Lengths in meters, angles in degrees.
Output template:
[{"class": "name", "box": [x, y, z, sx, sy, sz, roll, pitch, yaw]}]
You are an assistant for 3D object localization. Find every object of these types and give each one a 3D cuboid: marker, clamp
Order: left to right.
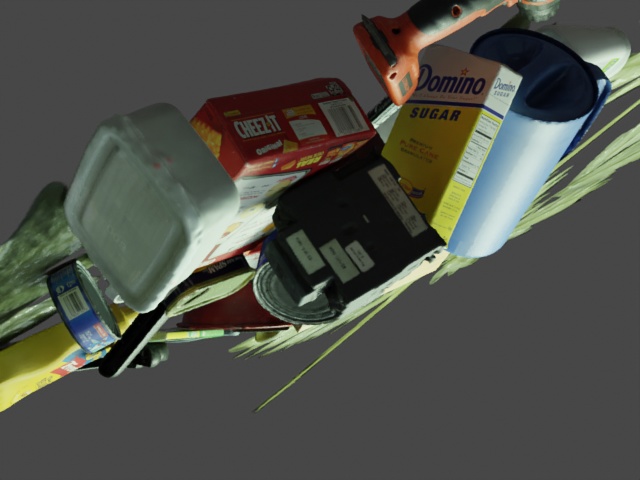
[{"class": "clamp", "box": [-0.233, 0.147, 1.367, 0.120, 0.039, 0.171, 2, -178, 18]}, {"class": "clamp", "box": [-0.157, 0.042, 1.144, 0.209, 0.036, 0.165, -36, 150, -32]}, {"class": "marker", "box": [0.066, -0.133, 1.075, 0.121, 0.020, 0.020, -40, 165, 36]}]

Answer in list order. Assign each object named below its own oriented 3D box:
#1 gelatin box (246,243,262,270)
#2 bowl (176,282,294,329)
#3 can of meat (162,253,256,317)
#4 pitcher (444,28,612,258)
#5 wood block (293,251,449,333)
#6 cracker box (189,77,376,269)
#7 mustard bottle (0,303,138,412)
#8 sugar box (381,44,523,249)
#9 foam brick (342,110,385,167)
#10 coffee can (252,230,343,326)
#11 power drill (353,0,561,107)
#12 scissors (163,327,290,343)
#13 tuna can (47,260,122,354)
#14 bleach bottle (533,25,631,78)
[{"class": "gelatin box", "box": [-0.101, 0.022, 1.279, 0.073, 0.030, 0.089, -16, 161, -47]}, {"class": "bowl", "box": [-0.103, 0.082, 1.362, 0.162, 0.055, 0.162, -1, 179, 0]}, {"class": "can of meat", "box": [-0.127, 0.019, 1.066, 0.101, 0.084, 0.058, -20, 164, -42]}, {"class": "pitcher", "box": [0.195, -0.094, 1.127, 0.243, 0.149, 0.144, 108, 8, -50]}, {"class": "wood block", "box": [0.048, 0.024, 1.316, 0.205, 0.091, 0.090, -23, 163, -21]}, {"class": "cracker box", "box": [-0.078, -0.050, 0.938, 0.163, 0.072, 0.214, -19, 164, -46]}, {"class": "mustard bottle", "box": [-0.282, 0.119, 1.162, 0.191, 0.058, 0.096, -27, 167, -18]}, {"class": "sugar box", "box": [0.109, -0.089, 0.992, 0.048, 0.093, 0.176, 14, 99, -46]}, {"class": "foam brick", "box": [0.032, -0.082, 1.062, 0.051, 0.078, 0.053, -18, 160, -44]}, {"class": "coffee can", "box": [-0.007, 0.001, 1.085, 0.103, 0.102, 0.140, -41, -153, 39]}, {"class": "power drill", "box": [0.125, -0.191, 0.898, 0.188, 0.057, 0.184, -35, 164, 5]}, {"class": "scissors", "box": [-0.120, 0.118, 1.468, 0.202, 0.016, 0.096, -8, -169, 19]}, {"class": "tuna can", "box": [-0.224, 0.064, 1.012, 0.033, 0.086, 0.086, -29, 168, -4]}, {"class": "bleach bottle", "box": [0.295, -0.205, 1.243, 0.103, 0.068, 0.250, -39, 168, 33]}]
